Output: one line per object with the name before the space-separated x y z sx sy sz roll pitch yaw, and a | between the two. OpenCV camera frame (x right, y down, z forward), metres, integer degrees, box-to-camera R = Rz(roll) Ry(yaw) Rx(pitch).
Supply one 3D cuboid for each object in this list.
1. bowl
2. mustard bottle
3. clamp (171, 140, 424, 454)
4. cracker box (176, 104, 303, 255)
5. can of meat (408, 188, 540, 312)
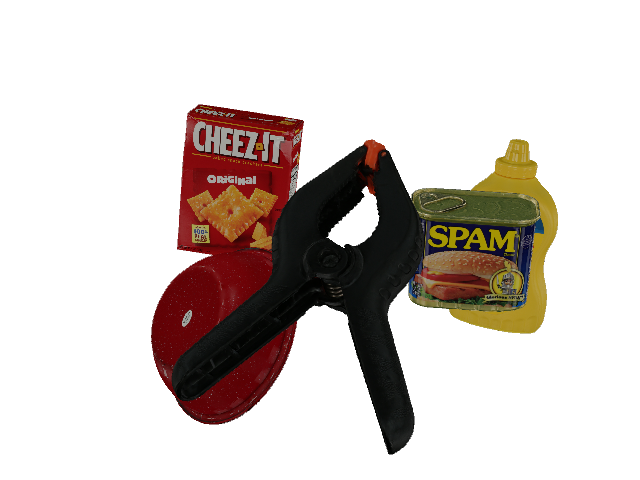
bowl | -0.095 0.073 0.914 0.162 0.162 0.055 0 -20 46
mustard bottle | 0.187 -0.007 1.072 0.096 0.192 0.058 12 19 21
clamp | 0.014 0.026 0.538 0.120 0.171 0.039 22 -25 15
cracker box | -0.120 -0.081 1.580 0.164 0.214 0.072 9 20 7
can of meat | 0.121 0.008 0.862 0.102 0.084 0.057 4 25 5
